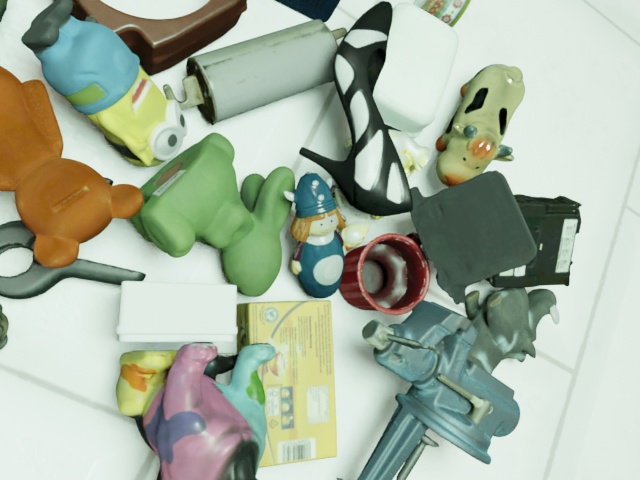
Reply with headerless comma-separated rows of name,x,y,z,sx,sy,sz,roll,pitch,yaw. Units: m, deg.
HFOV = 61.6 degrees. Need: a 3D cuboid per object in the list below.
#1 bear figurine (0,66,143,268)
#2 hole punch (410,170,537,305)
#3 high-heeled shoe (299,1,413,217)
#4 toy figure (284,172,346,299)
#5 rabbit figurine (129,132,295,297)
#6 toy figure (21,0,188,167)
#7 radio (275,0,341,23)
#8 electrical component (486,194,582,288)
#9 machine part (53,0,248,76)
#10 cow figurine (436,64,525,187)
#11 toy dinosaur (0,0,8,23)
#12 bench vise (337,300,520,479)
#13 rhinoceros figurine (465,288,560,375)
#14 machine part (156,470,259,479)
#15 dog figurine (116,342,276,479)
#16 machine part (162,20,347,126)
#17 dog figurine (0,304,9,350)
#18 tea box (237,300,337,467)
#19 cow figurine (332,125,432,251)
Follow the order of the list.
bear figurine,-0.270,-0.068,0.506,0.195,0.132,0.120,46,70,-10
hole punch,0.176,-0.014,0.616,0.142,0.116,0.092,66,24,-2
high-heeled shoe,0.077,-0.152,0.608,0.145,0.086,0.248,24,82,8
toy figure,-0.001,-0.003,0.597,0.058,0.154,0.064,21,46,27
rabbit figurine,-0.101,-0.019,0.588,0.159,0.121,0.170,-52,121,-24
toy figure,-0.205,-0.146,0.530,0.082,0.089,0.180,-55,137,-11
radio,-0.008,-0.350,0.594,0.131,0.229,0.073,20,75,-12
electrical component,0.256,0.000,0.689,0.134,0.058,0.114,1,105,-8
machine part,-0.194,-0.303,0.593,0.201,0.087,0.201,-41,97,-19
cow figurine,0.210,-0.146,0.697,0.085,0.127,0.195,31,71,-3
toy dinosaur,-0.356,-0.272,0.492,0.192,0.131,0.404,-8,88,-41
bench vise,0.105,0.196,0.582,0.223,0.129,0.240,36,84,-32
rhinoceros figurine,0.234,0.120,0.698,0.190,0.073,0.112,-37,95,-21
machine part,-0.126,0.314,0.545,0.179,0.056,0.179,4,79,-20
dog figurine,-0.112,0.205,0.486,0.108,0.192,0.219,21,62,-49
machine part,-0.064,-0.198,0.631,0.243,0.079,0.079,-27,92,-22
dog figurine,-0.402,0.085,0.464,0.172,0.121,0.190,49,55,-11
tea box,-0.039,0.152,0.594,0.098,0.068,0.169,2,80,-21
cow figurine,0.055,-0.071,0.661,0.098,0.068,0.167,40,68,-5
